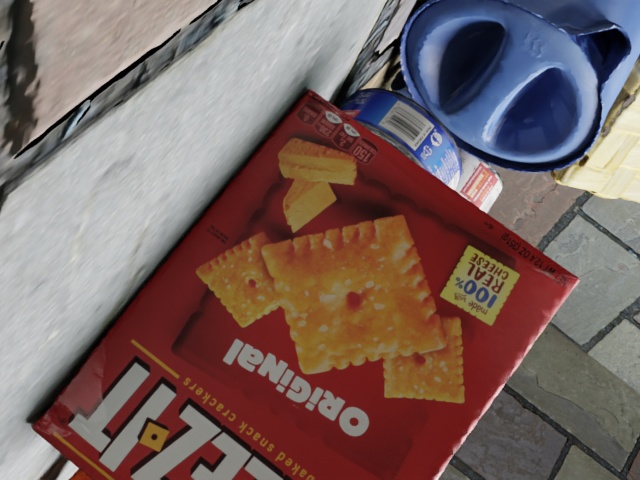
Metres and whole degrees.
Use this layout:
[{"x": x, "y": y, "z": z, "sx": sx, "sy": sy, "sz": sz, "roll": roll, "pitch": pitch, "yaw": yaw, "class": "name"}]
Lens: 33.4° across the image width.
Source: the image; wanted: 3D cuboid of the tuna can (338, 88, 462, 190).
[{"x": 0.040, "y": -0.047, "z": 0.628, "sx": 0.033, "sy": 0.086, "sz": 0.086, "roll": -51, "pitch": 174, "yaw": -26, "class": "tuna can"}]

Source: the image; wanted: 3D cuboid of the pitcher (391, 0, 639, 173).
[{"x": 0.157, "y": -0.168, "z": 0.704, "sx": 0.242, "sy": 0.149, "sz": 0.145, "roll": -53, "pitch": 160, "yaw": -31, "class": "pitcher"}]

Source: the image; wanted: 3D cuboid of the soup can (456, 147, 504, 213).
[{"x": 0.071, "y": -0.016, "z": 0.733, "sx": 0.102, "sy": 0.068, "sz": 0.068, "roll": -54, "pitch": 175, "yaw": -6, "class": "soup can"}]

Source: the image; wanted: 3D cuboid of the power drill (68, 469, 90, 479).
[{"x": -0.187, "y": 0.227, "z": 0.659, "sx": 0.184, "sy": 0.057, "sz": 0.188, "roll": -44, "pitch": 173, "yaw": -24, "class": "power drill"}]

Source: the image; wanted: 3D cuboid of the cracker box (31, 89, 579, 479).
[{"x": -0.005, "y": 0.058, "z": 0.518, "sx": 0.213, "sy": 0.164, "sz": 0.072, "roll": -52, "pitch": 172, "yaw": -10, "class": "cracker box"}]
